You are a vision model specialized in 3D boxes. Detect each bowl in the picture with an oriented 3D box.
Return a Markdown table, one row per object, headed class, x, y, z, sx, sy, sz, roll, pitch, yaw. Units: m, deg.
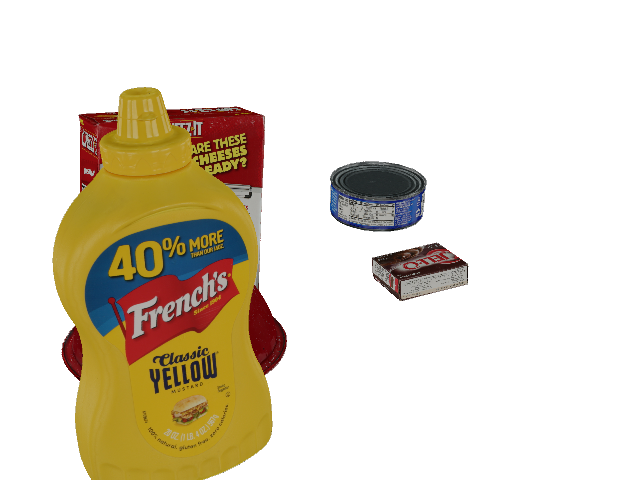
| class | x | y | z | sx | sy | sz | roll | pitch | yaw |
| --- | --- | --- | --- | --- | --- | --- | --- | --- | --- |
| bowl | -0.104 | 0.051 | 0.762 | 0.162 | 0.055 | 0.162 | 1 | 23 | -1 |

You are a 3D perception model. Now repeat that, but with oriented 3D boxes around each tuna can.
| class | x | y | z | sx | sy | sz | roll | pitch | yaw |
| --- | --- | --- | --- | --- | --- | --- | --- | --- | --- |
| tuna can | 0.051 | -0.040 | 0.953 | 0.086 | 0.034 | 0.086 | 1 | 25 | -1 |

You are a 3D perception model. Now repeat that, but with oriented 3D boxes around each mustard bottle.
| class | x | y | z | sx | sy | sz | roll | pitch | yaw |
| --- | --- | --- | --- | --- | --- | --- | --- | --- | --- |
| mustard bottle | -0.076 | 0.023 | 0.507 | 0.096 | 0.192 | 0.058 | -12 | 24 | -22 |

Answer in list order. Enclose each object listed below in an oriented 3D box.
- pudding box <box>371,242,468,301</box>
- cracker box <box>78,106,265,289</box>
| class | x | y | z | sx | sy | sz | roll | pitch | yaw |
| --- | --- | --- | --- | --- | --- | --- | --- | --- | --- |
| pudding box | 0.143 | 0.044 | 1.536 | 0.113 | 0.039 | 0.090 | -15 | 24 | -19 |
| cracker box | -0.141 | -0.015 | 1.011 | 0.163 | 0.214 | 0.072 | -7 | 18 | -29 |
